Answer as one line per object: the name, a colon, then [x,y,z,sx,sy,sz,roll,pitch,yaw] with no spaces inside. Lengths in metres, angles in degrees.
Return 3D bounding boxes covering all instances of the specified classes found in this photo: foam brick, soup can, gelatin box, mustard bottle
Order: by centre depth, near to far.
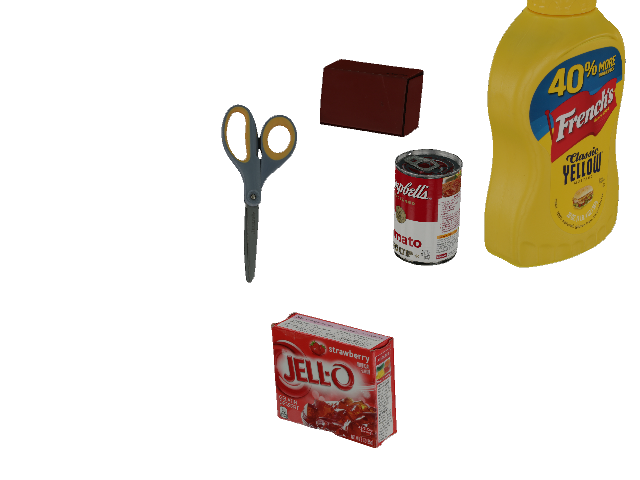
mustard bottle: [0.147,-0.084,0.663,0.096,0.192,0.058,-19,31,-27]
gelatin box: [0.008,0.096,0.738,0.089,0.073,0.030,11,23,35]
foam brick: [0.044,-0.124,0.922,0.078,0.051,0.053,11,20,18]
soup can: [0.109,-0.034,1.092,0.068,0.102,0.068,0,28,0]

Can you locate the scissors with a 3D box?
scissors: [-0.060,-0.059,1.211,0.096,0.202,0.016,-12,-7,-15]
